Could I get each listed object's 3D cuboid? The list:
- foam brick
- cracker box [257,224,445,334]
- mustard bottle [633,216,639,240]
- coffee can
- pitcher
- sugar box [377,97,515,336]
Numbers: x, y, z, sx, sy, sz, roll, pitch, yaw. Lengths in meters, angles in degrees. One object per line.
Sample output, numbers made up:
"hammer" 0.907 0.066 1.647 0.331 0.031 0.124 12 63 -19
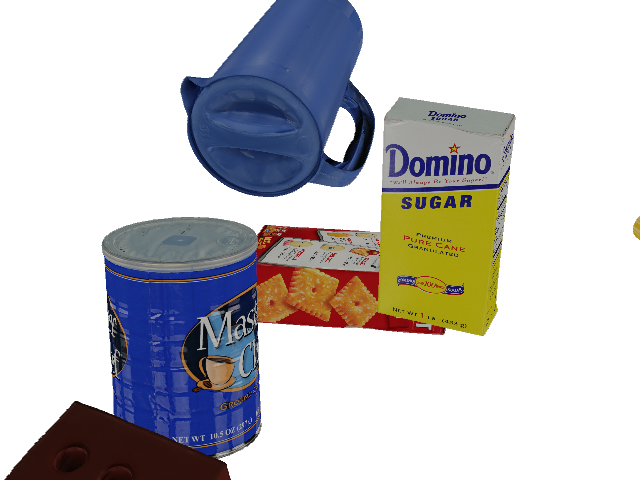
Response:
"foam brick" -0.079 0.111 0.430 0.078 0.051 0.052 17 43 22
"cracker box" 0.029 0.040 1.137 0.214 0.072 0.164 4 15 6
"mustard bottle" 0.264 0.028 0.647 0.096 0.058 0.192 -21 33 -22
"coffee can" -0.093 0.065 0.726 0.103 0.140 0.103 0 17 0
"pitcher" -0.024 -0.156 1.078 0.145 0.149 0.242 -7 34 23
"sugar box" 0.094 -0.017 0.825 0.093 0.176 0.048 11 34 19
